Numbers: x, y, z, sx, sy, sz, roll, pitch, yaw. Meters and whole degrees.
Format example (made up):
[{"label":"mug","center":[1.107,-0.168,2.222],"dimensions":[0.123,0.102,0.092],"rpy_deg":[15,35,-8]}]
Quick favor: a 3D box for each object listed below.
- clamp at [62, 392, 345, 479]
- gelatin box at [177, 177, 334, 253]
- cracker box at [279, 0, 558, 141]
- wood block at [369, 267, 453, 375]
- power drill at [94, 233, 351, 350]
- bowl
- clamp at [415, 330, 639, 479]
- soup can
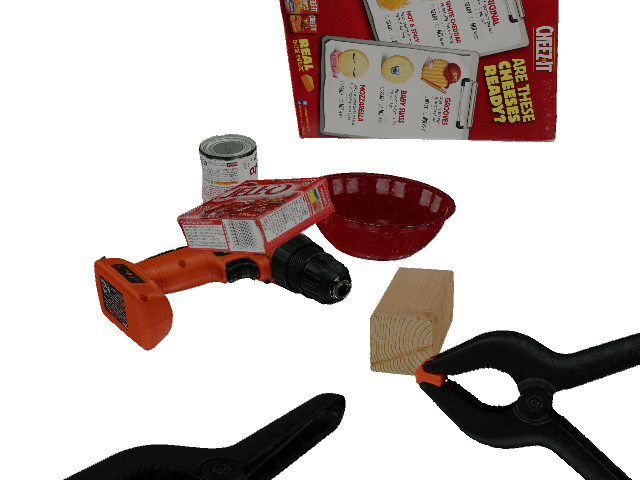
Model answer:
[{"label":"clamp","center":[-0.051,0.132,0.575],"dimensions":[0.209,0.036,0.165],"rpy_deg":[-1,19,-14]},{"label":"gelatin box","center":[-0.047,-0.019,0.761],"dimensions":[0.089,0.030,0.073],"rpy_deg":[2,26,46]},{"label":"cracker box","center":[0.081,-0.165,0.855],"dimensions":[0.214,0.164,0.072],"rpy_deg":[1,38,13]},{"label":"wood block","center":[0.141,0.118,1.607],"dimensions":[0.091,0.090,0.205],"rpy_deg":[4,20,15]},{"label":"power drill","center":[-0.089,0.034,0.941],"dimensions":[0.187,0.057,0.185],"rpy_deg":[-19,27,-31]},{"label":"bowl","center":[0.059,-0.021,1.120],"dimensions":[0.162,0.055,0.162],"rpy_deg":[4,21,-2]},{"label":"clamp","center":[0.149,0.114,0.707],"dimensions":[0.172,0.120,0.039],"rpy_deg":[2,-2,19]},{"label":"soup can","center":[-0.106,-0.064,1.239],"dimensions":[0.068,0.102,0.068],"rpy_deg":[0,29,0]}]
